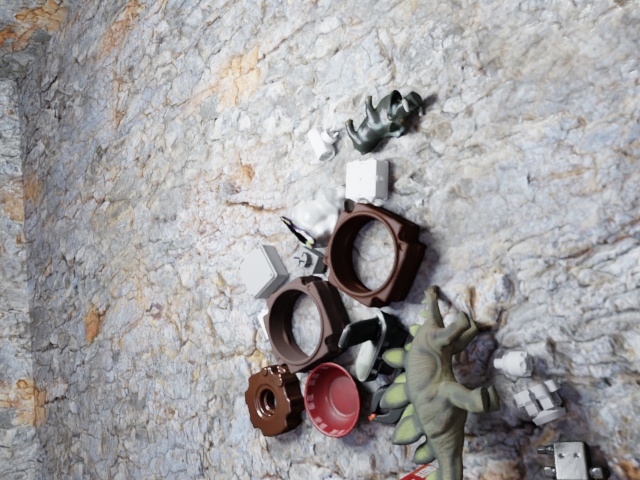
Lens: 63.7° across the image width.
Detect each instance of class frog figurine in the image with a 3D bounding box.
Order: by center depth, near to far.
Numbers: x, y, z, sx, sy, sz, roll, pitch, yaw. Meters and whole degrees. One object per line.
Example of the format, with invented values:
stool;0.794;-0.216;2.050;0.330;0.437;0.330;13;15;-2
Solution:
frog figurine;0.004;-0.062;1.241;0.161;0.120;0.139;-45;41;-14
